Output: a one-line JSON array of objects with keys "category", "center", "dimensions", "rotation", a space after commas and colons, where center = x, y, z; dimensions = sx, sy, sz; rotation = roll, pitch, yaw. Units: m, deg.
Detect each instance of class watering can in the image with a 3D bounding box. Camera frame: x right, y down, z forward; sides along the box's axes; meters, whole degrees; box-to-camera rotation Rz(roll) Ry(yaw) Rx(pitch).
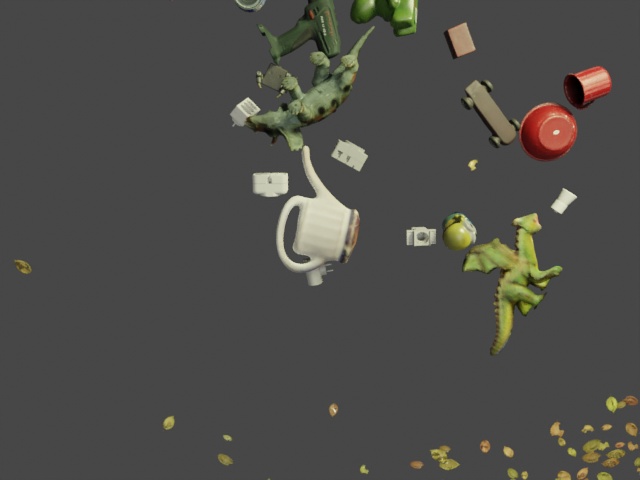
[{"category": "watering can", "center": [0.004, -0.072, 1.428], "dimensions": [0.224, 0.104, 0.347], "rotation": [13, 91, -4]}]

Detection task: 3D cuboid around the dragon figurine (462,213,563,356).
[{"category": "dragon figurine", "center": [0.523, 0.110, 1.478], "dimensions": [0.244, 0.122, 0.408], "rotation": [35, 98, 11]}]
